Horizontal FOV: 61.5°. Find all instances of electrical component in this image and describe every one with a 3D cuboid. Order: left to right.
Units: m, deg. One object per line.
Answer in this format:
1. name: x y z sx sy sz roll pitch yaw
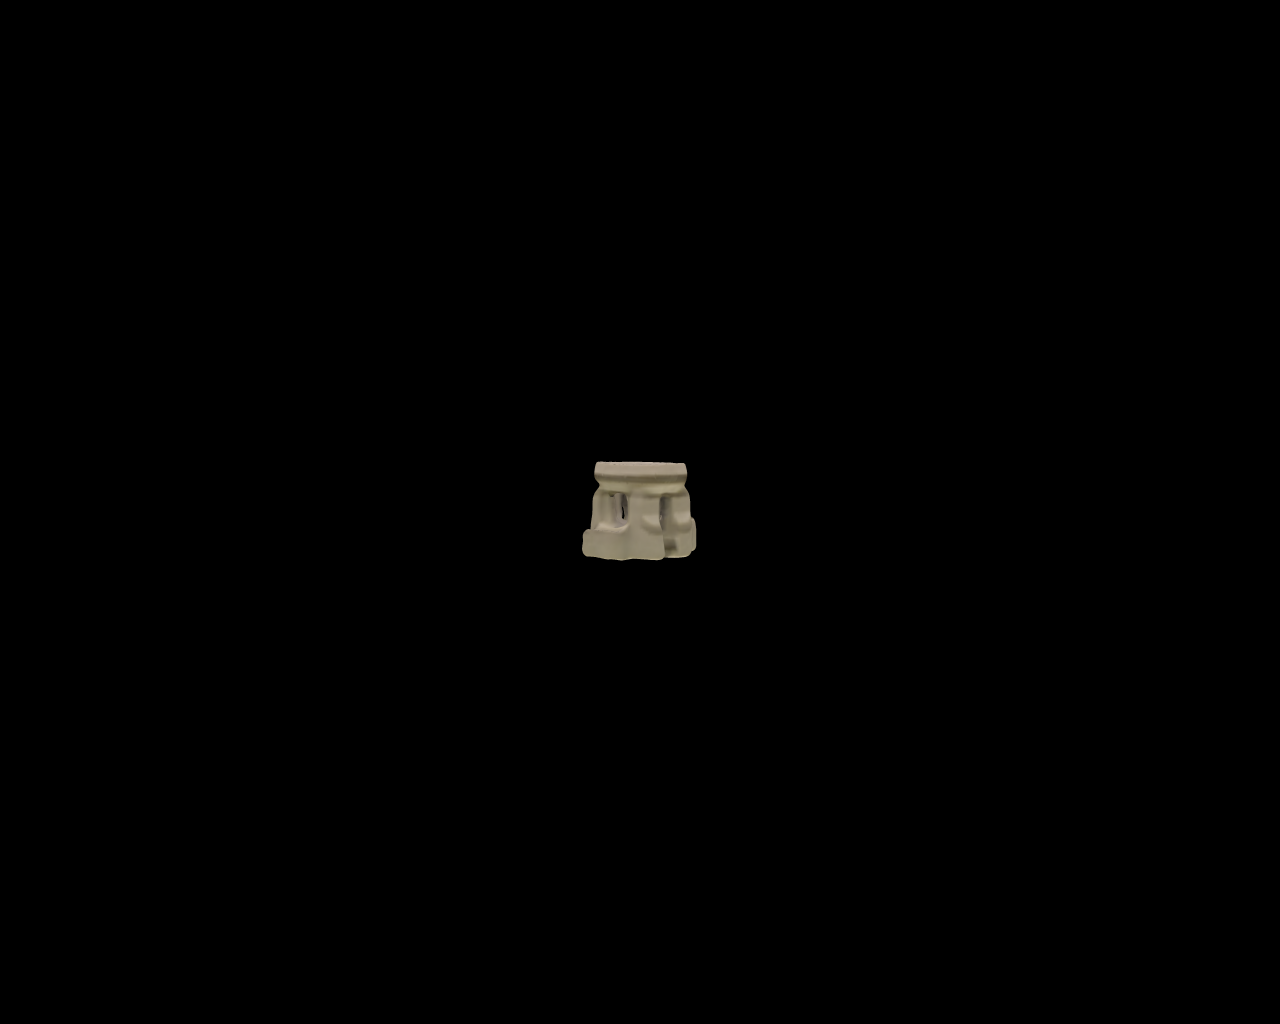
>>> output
1. electrical component: 0.001 -0.003 0.650 0.078 0.057 0.058 -4 6 -43
